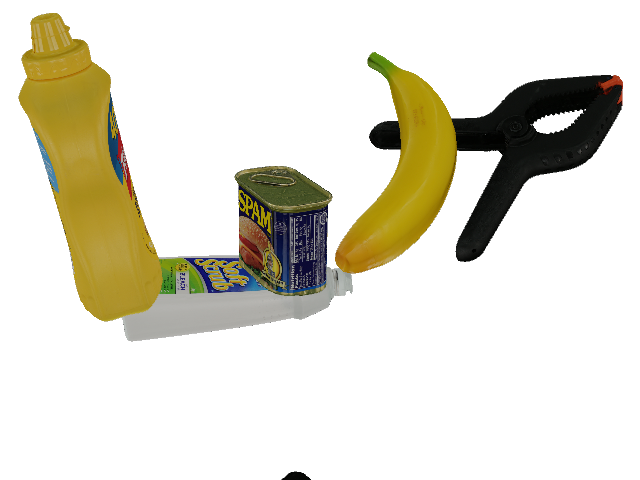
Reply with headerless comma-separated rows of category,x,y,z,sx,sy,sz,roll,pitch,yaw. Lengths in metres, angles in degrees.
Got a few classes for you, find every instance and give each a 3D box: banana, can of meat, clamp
banana,0.054,-0.048,0.703,0.069,0.197,0.037,7,-42,3
can of meat,-0.033,-0.008,0.913,0.057,0.084,0.102,-10,25,-25
clamp,0.163,-0.073,0.882,0.210,0.164,0.036,-21,-38,-2

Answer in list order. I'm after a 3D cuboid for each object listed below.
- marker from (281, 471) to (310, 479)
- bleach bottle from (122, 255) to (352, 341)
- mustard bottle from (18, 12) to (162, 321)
marker,-0.040,0.143,0.519,0.020,0.020,0.120,0,14,33
bleach bottle,-0.092,0.053,1.181,0.250,0.068,0.102,-6,36,-5
mustard bottle,-0.150,-0.051,0.684,0.058,0.191,0.096,-14,27,-6
